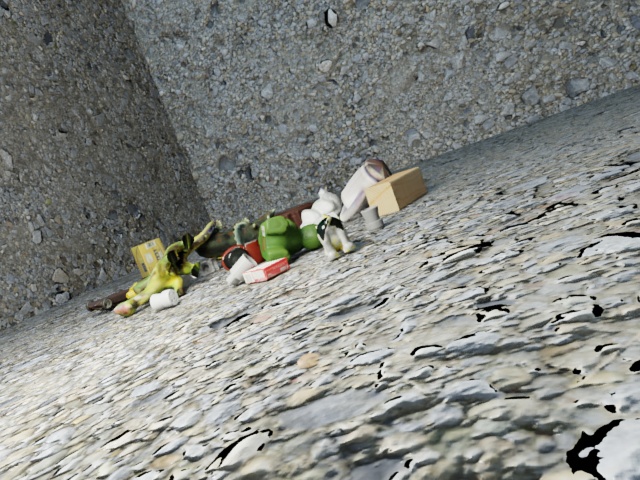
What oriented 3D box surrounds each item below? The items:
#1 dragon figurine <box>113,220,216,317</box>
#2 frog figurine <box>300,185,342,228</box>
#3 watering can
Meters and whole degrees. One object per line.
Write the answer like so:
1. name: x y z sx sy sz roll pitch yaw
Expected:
1. dragon figurine: -0.469 0.088 1.540 0.240 0.121 0.419 -22 22 27
2. frog figurine: 0.005 -0.088 1.739 0.122 0.163 0.135 33 -48 -8
3. watering can: 0.147 -0.182 1.733 0.104 0.221 0.354 35 26 -6
